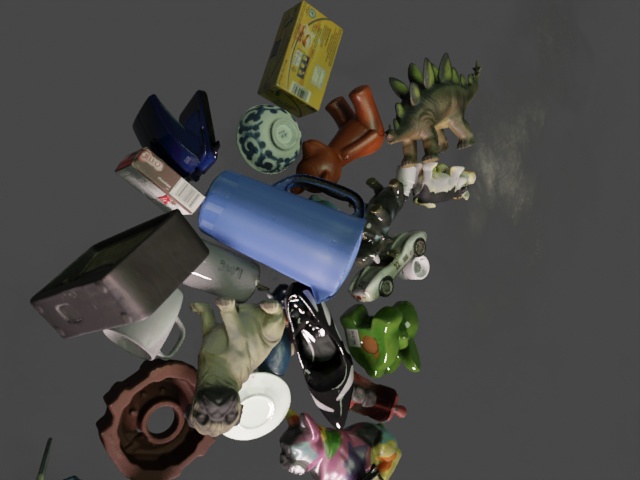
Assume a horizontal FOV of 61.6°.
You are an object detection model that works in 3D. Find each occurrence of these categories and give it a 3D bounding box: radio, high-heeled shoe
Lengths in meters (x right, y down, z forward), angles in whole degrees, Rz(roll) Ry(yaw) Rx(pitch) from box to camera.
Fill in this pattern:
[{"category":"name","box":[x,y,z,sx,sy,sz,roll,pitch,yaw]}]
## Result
[{"category":"radio","box":[-0.256,0.047,0.674,0.073,0.230,0.131,55,44,-19]},{"category":"high-heeled shoe","box":[-0.001,0.188,0.864,0.086,0.145,0.248,-18,79,5]}]

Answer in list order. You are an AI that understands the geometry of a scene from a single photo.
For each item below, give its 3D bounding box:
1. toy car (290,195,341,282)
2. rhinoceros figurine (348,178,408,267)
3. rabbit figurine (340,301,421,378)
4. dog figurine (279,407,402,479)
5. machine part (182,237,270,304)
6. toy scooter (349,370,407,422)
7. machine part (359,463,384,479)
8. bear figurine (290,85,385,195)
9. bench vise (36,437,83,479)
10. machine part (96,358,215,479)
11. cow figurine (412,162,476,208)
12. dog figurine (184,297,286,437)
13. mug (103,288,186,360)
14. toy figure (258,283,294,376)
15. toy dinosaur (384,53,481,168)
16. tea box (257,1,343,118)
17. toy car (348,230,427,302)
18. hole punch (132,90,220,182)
[{"category":"toy car","box":[-0.002,-0.003,0.944,0.109,0.103,0.161,45,64,-25]},{"category":"rhinoceros figurine","box":[0.105,-0.035,1.036,0.190,0.073,0.112,-59,140,-29]},{"category":"rabbit figurine","box":[0.145,0.182,1.036,0.170,0.121,0.159,-22,95,-48]},{"category":"dog figurine","box":[0.026,0.358,0.956,0.191,0.109,0.219,-44,110,-27]},{"category":"machine part","box":[-0.181,0.038,0.830,0.243,0.079,0.079,27,74,-31]},{"category":"toy scooter","box":[0.079,0.284,0.974,0.183,0.135,0.075,30,75,-30]},{"category":"machine part","box":[0.095,0.456,0.912,0.084,0.039,0.138,-36,108,-34]},{"category":"bear figurine","box":[0.019,-0.170,0.956,0.196,0.120,0.131,-34,105,-25]},{"category":"bench vise","box":[-0.293,0.364,0.691,0.224,0.129,0.240,-15,132,-10]},{"category":"machine part","box":[-0.239,0.266,0.801,0.179,0.056,0.179,0,90,-35]},{"category":"cow figurine","box":[0.269,-0.114,1.155,0.167,0.068,0.098,4,92,-32]},{"category":"dog figurine","box":[-0.118,0.189,0.813,0.172,0.121,0.190,6,75,-33]},{"category":"mug","box":[-0.241,0.116,0.788,0.109,0.081,0.107,41,59,-23]},{"category":"toy figure","box":[-0.075,0.152,0.917,0.064,0.058,0.154,17,74,-39]},{"category":"toy dinosaur","box":[0.247,-0.276,1.106,0.471,0.105,0.198,-31,110,-48]},{"category":"tea box","box":[-0.034,-0.315,0.947,0.098,0.068,0.169,26,73,-33]},{"category":"toy car","box":[0.136,0.046,1.054,0.202,0.074,0.056,-46,115,-26]},{"category":"hole punch","box":[-0.211,-0.148,0.786,0.092,0.142,0.115,-10,81,-36]}]
